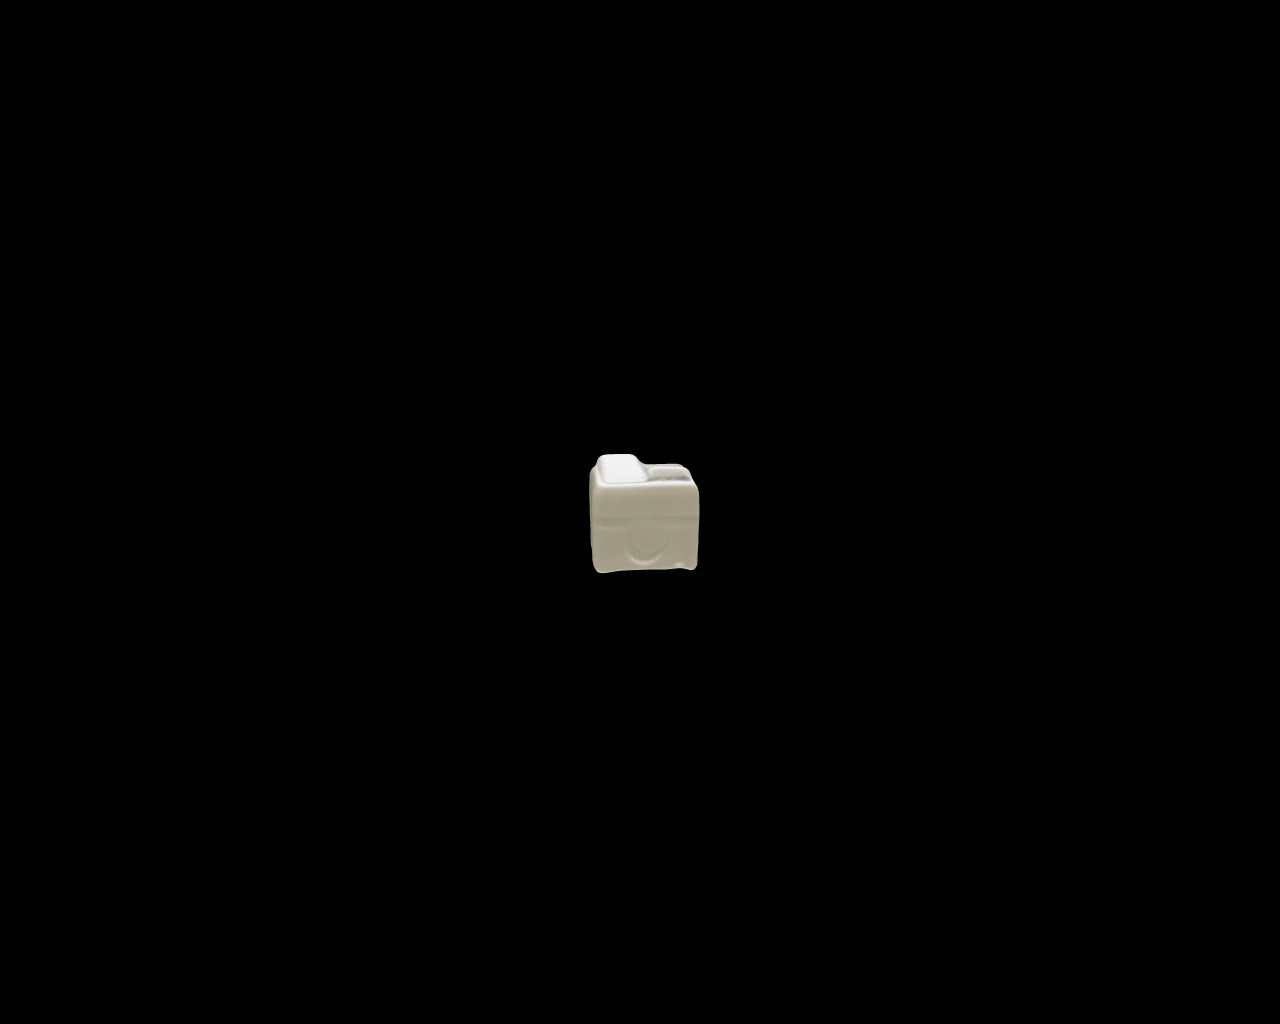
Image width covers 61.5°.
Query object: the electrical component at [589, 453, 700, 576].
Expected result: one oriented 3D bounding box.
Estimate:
[{"bbox_3d":[0.001,-0.003,0.650,0.062,0.061,0.096,-1,11,-4],"label":"electrical component"}]
